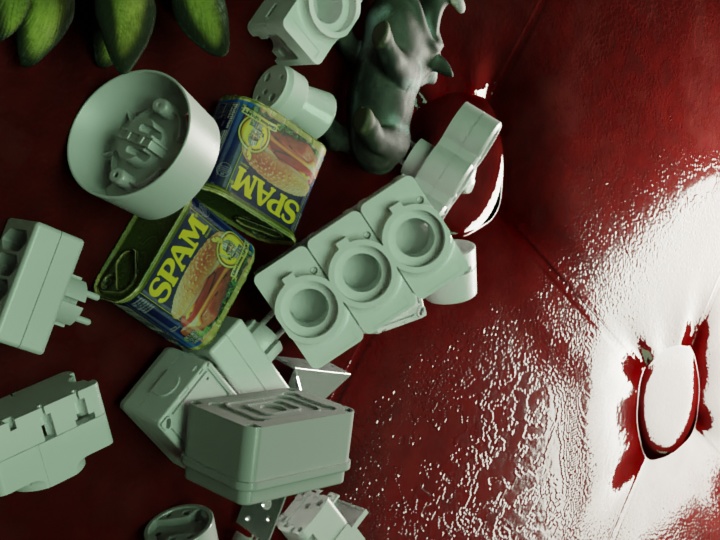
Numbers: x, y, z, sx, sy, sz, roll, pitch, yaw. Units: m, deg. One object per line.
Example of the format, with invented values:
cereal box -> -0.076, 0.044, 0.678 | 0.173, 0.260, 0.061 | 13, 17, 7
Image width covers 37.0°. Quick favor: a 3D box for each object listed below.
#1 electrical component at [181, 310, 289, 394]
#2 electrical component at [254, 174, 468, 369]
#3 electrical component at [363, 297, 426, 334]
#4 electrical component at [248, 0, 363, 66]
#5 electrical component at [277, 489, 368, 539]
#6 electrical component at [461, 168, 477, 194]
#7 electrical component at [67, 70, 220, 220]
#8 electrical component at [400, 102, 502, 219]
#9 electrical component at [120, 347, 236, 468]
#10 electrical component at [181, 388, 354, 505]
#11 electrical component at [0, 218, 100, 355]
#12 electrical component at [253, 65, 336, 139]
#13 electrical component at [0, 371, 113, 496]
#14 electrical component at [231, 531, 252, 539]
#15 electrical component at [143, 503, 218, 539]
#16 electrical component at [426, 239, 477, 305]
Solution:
electrical component -> -0.089, 0.066, 0.869 | 0.075, 0.047, 0.083 | -48, 124, -27
electrical component -> 0.000, 0.000, 0.867 | 0.150, 0.061, 0.089 | -34, 97, -1
electrical component -> 0.008, 0.003, 0.944 | 0.062, 0.061, 0.096 | -17, 99, -38
electrical component -> -0.038, -0.213, 0.870 | 0.050, 0.056, 0.089 | 46, 66, -36
electrical component -> -0.037, 0.229, 0.942 | 0.081, 0.042, 0.063 | -49, 121, -27
electrical component -> 0.095, -0.105, 1.021 | 0.035, 0.035, 0.061 | 15, 83, -43
electrical component -> -0.151, -0.087, 0.760 | 0.064, 0.099, 0.099 | 37, 71, -46
electrical component -> 0.062, -0.095, 0.977 | 0.138, 0.074, 0.052 | -57, 173, -6
electrical component -> -0.131, 0.114, 0.832 | 0.061, 0.061, 0.096 | -53, 134, -24
electrical component -> -0.067, 0.129, 0.799 | 0.113, 0.078, 0.057 | -1, 101, -48
electrical component -> -0.216, 0.017, 0.746 | 0.076, 0.047, 0.083 | 26, 78, -41
electrical component -> -0.053, -0.136, 0.875 | 0.055, 0.045, 0.045 | 27, 78, -41
electrical component -> -0.225, 0.116, 0.748 | 0.089, 0.050, 0.055 | -24, 111, -38
electrical component -> -0.091, 0.250, 0.887 | 0.055, 0.055, 0.047 | 44, 71, -37
electrical component -> -0.136, 0.218, 0.842 | 0.055, 0.055, 0.047 | -29, 118, -36
electrical component -> 0.083, 0.002, 1.012 | 0.055, 0.055, 0.047 | -24, 115, -38
